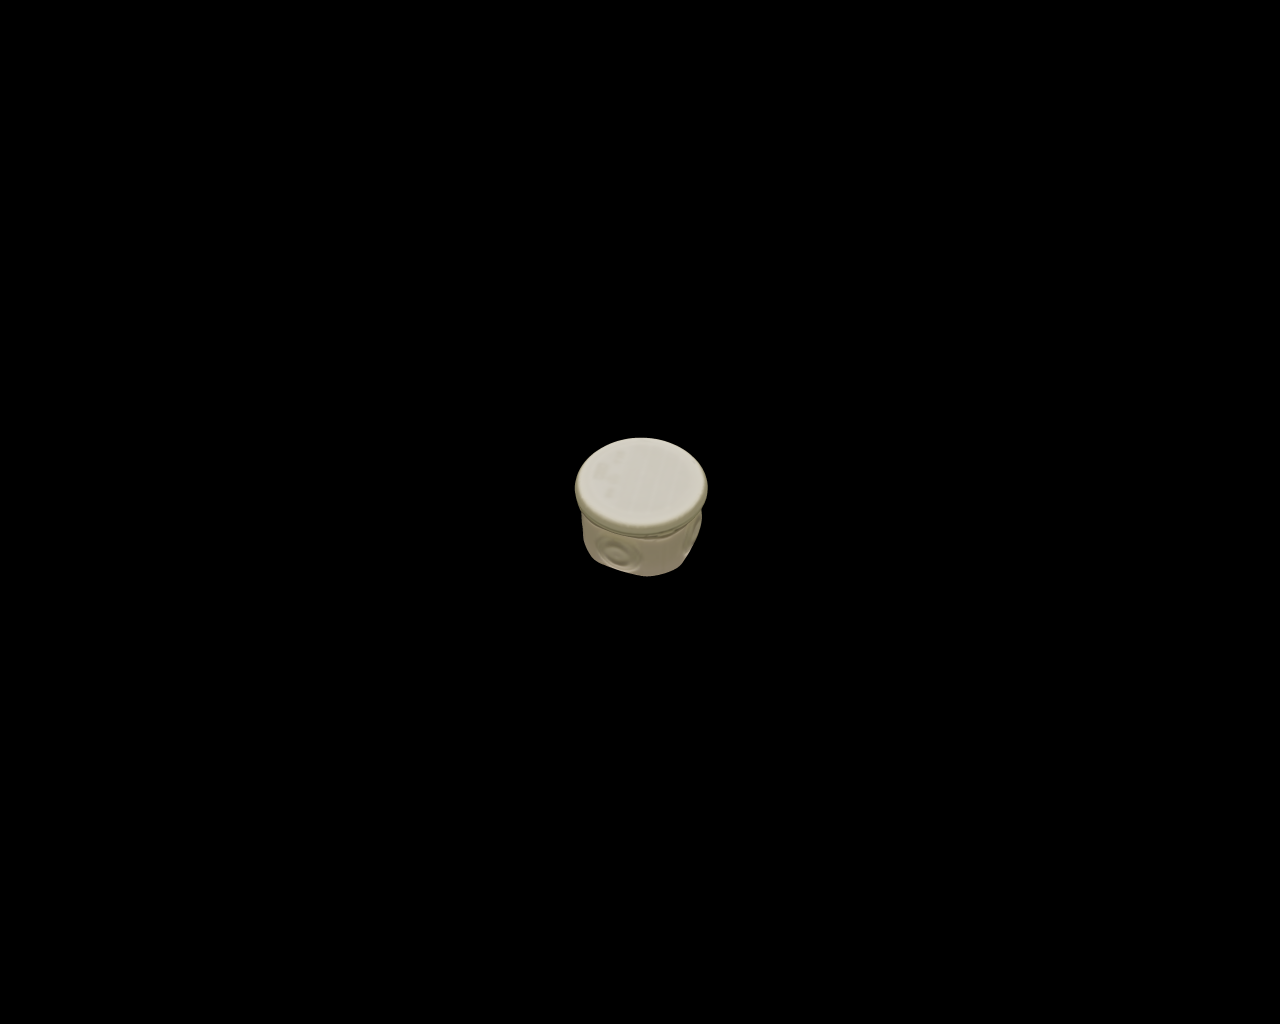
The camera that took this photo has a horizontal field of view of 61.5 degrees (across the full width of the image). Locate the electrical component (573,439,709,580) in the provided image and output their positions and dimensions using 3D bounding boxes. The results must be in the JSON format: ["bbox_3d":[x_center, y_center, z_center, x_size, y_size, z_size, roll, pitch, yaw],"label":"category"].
[{"bbox_3d":[0.001,-0.003,0.650,0.080,0.080,0.050,0,-45,0],"label":"electrical component"}]
